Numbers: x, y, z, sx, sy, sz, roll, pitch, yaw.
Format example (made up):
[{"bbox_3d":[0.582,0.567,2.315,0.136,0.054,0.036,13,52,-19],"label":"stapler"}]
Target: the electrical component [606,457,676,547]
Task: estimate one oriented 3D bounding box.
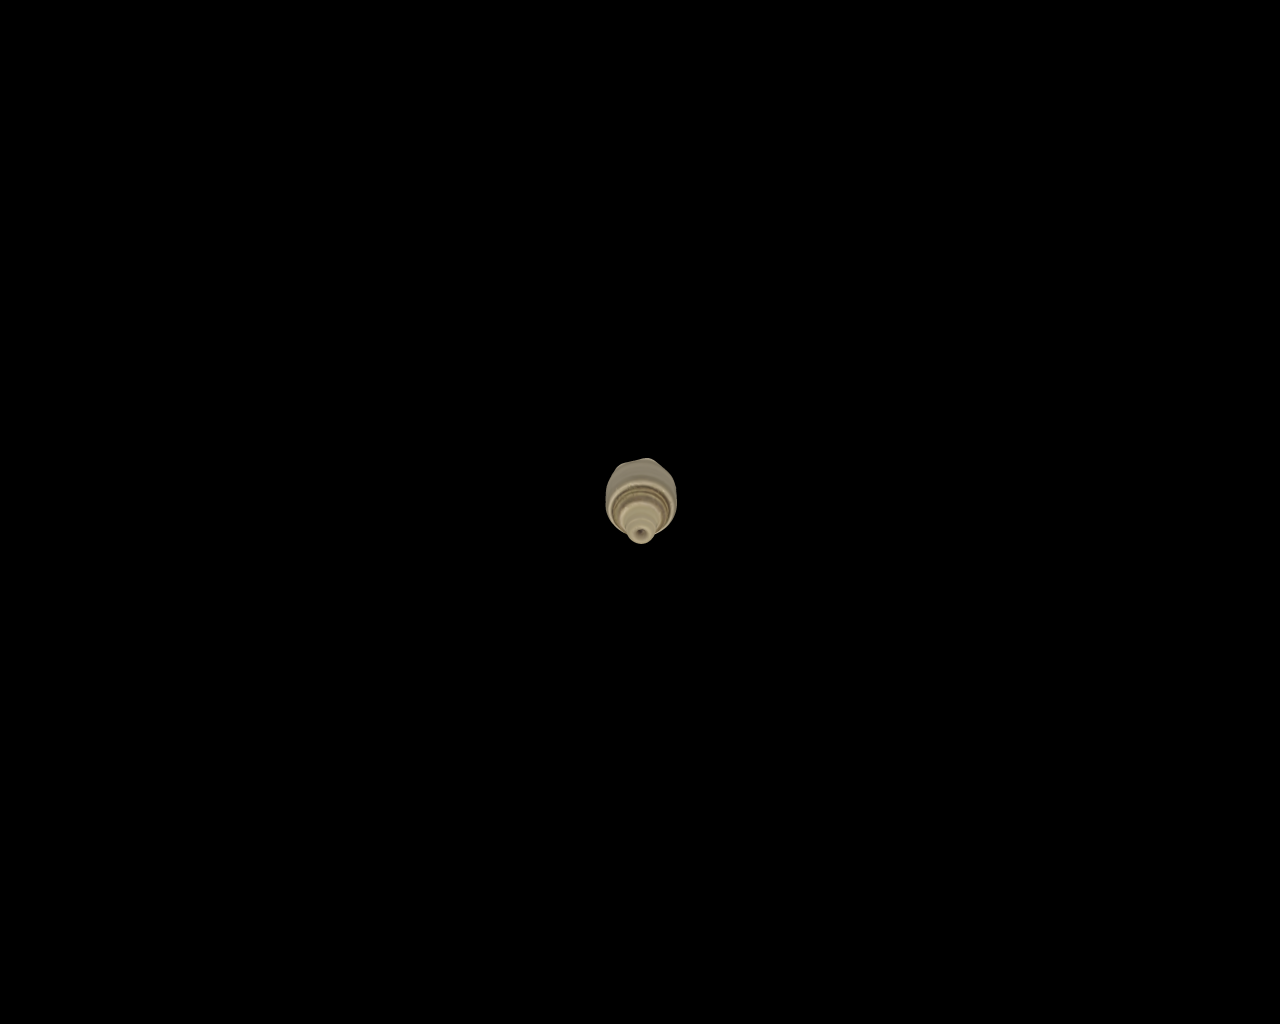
[{"bbox_3d":[0.001,-0.003,0.650,0.043,0.043,0.062,0,32,0],"label":"electrical component"}]
